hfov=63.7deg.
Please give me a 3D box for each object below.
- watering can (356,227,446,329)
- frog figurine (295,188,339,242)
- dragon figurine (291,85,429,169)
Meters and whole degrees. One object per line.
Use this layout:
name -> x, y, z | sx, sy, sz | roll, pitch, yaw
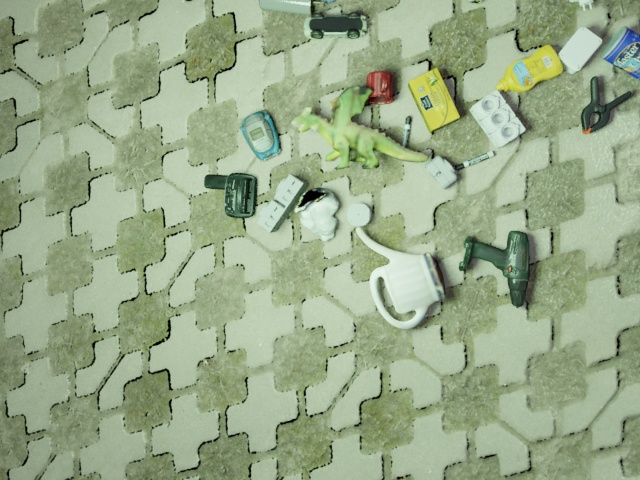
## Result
watering can -> 0.253, 0.097, 1.582 | 0.224, 0.104, 0.348 | -19, 89, 6
frog figurine -> 0.005, -0.082, 1.629 | 0.137, 0.125, 0.157 | -38, 123, -1
dragon figurine -> 0.118, -0.342, 1.557 | 0.410, 0.124, 0.239 | -2, 107, 8
